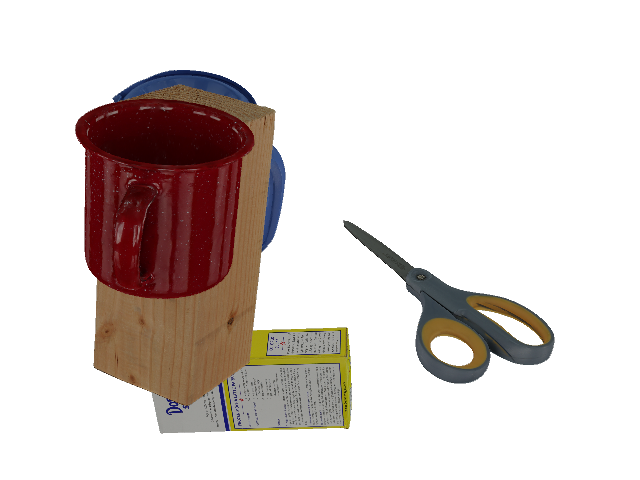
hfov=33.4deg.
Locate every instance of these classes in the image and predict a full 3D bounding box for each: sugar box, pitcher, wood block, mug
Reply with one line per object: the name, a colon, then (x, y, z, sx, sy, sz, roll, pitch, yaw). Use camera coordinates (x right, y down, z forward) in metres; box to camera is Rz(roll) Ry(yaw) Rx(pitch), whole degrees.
sugar box: (-0.061, 0.125, 0.953, 0.176, 0.093, 0.048, 0, 36, 5)
pitcher: (-0.126, -0.034, 1.069, 0.144, 0.243, 0.149, -7, 42, -17)
wood block: (-0.101, 0.002, 0.781, 0.090, 0.206, 0.090, 18, 25, 24)
mug: (-0.086, -0.016, 0.564, 0.093, 0.081, 0.117, 8, 28, 1)

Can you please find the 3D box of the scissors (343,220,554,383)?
scissors: (0.062, 0.040, 0.724, 0.202, 0.016, 0.096, 26, 41, 35)
